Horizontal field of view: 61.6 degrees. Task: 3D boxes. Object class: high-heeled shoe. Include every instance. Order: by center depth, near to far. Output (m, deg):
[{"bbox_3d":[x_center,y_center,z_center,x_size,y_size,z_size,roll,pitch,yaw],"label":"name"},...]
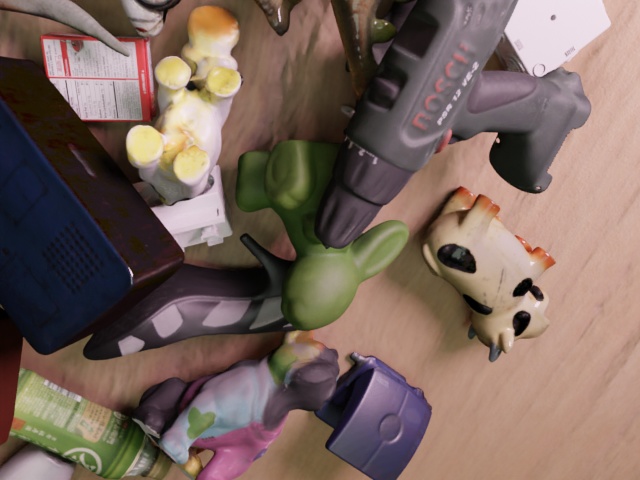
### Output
[{"bbox_3d":[-0.114,0.088,0.576,0.249,0.086,0.145,-31,123,10],"label":"high-heeled shoe"}]

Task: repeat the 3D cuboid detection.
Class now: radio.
[{"bbox_3d":[-0.236,-0.028,0.449,0.131,0.073,0.229,-40,85,22],"label":"radio"}]

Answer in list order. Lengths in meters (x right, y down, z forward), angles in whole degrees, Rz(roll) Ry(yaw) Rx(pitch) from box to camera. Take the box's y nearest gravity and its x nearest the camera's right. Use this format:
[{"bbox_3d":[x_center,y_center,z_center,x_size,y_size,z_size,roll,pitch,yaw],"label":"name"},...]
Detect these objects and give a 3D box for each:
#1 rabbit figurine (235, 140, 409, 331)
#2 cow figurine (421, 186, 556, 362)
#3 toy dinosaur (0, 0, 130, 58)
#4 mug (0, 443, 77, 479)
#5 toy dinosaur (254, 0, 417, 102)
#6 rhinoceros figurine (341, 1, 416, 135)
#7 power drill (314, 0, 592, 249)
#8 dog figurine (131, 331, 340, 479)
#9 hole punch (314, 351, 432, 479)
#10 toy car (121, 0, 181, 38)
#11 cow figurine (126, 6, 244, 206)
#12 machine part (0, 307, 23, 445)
[{"bbox_3d":[-0.001,-0.002,0.520,0.159,0.121,0.170,-2,91,-41],"label":"rabbit figurine"},{"bbox_3d":[0.186,0.047,0.589,0.194,0.086,0.127,39,98,-23],"label":"cow figurine"},{"bbox_3d":[-0.340,-0.250,0.370,0.404,0.192,0.131,47,62,-35],"label":"toy dinosaur"},{"bbox_3d":[-0.337,0.284,0.620,0.080,0.110,0.107,41,91,-17],"label":"mug"},{"bbox_3d":[0.016,-0.321,0.387,0.199,0.105,0.470,-12,106,2],"label":"toy dinosaur"},{"bbox_3d":[0.082,-0.170,0.485,0.112,0.073,0.190,16,110,-15],"label":"rhinoceros figurine"},{"bbox_3d":[0.113,-0.088,0.444,0.207,0.086,0.231,6,120,-31],"label":"power drill"},{"bbox_3d":[-0.081,0.168,0.605,0.219,0.192,0.108,-39,114,-27],"label":"dog figurine"},{"bbox_3d":[0.068,0.217,0.649,0.142,0.092,0.116,40,100,-17],"label":"hole punch"},{"bbox_3d":[-0.128,-0.262,0.417,0.056,0.074,0.201,8,112,-14],"label":"toy car"},{"bbox_3d":[-0.108,-0.115,0.473,0.068,0.098,0.167,17,72,-5],"label":"cow figurine"},{"bbox_3d":[-0.396,0.122,0.507,0.201,0.087,0.201,10,96,8],"label":"machine part"}]
